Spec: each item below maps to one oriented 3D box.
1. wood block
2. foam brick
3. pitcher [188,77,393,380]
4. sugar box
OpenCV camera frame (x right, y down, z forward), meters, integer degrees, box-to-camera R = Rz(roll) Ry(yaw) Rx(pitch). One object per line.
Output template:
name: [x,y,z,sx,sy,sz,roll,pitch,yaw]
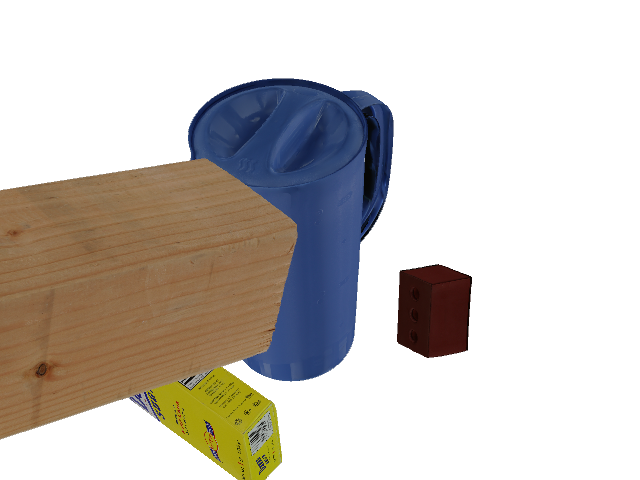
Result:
wood block: [-0.122,0.026,0.562,0.205,0.091,0.090,-14,39,-43]
foam brick: [0.110,0.068,1.042,0.051,0.078,0.053,-10,18,-32]
pitcher: [-0.019,-0.004,0.869,0.149,0.243,0.145,2,44,6]
sugar box: [-0.114,0.134,0.925,0.176,0.093,0.048,27,53,27]
